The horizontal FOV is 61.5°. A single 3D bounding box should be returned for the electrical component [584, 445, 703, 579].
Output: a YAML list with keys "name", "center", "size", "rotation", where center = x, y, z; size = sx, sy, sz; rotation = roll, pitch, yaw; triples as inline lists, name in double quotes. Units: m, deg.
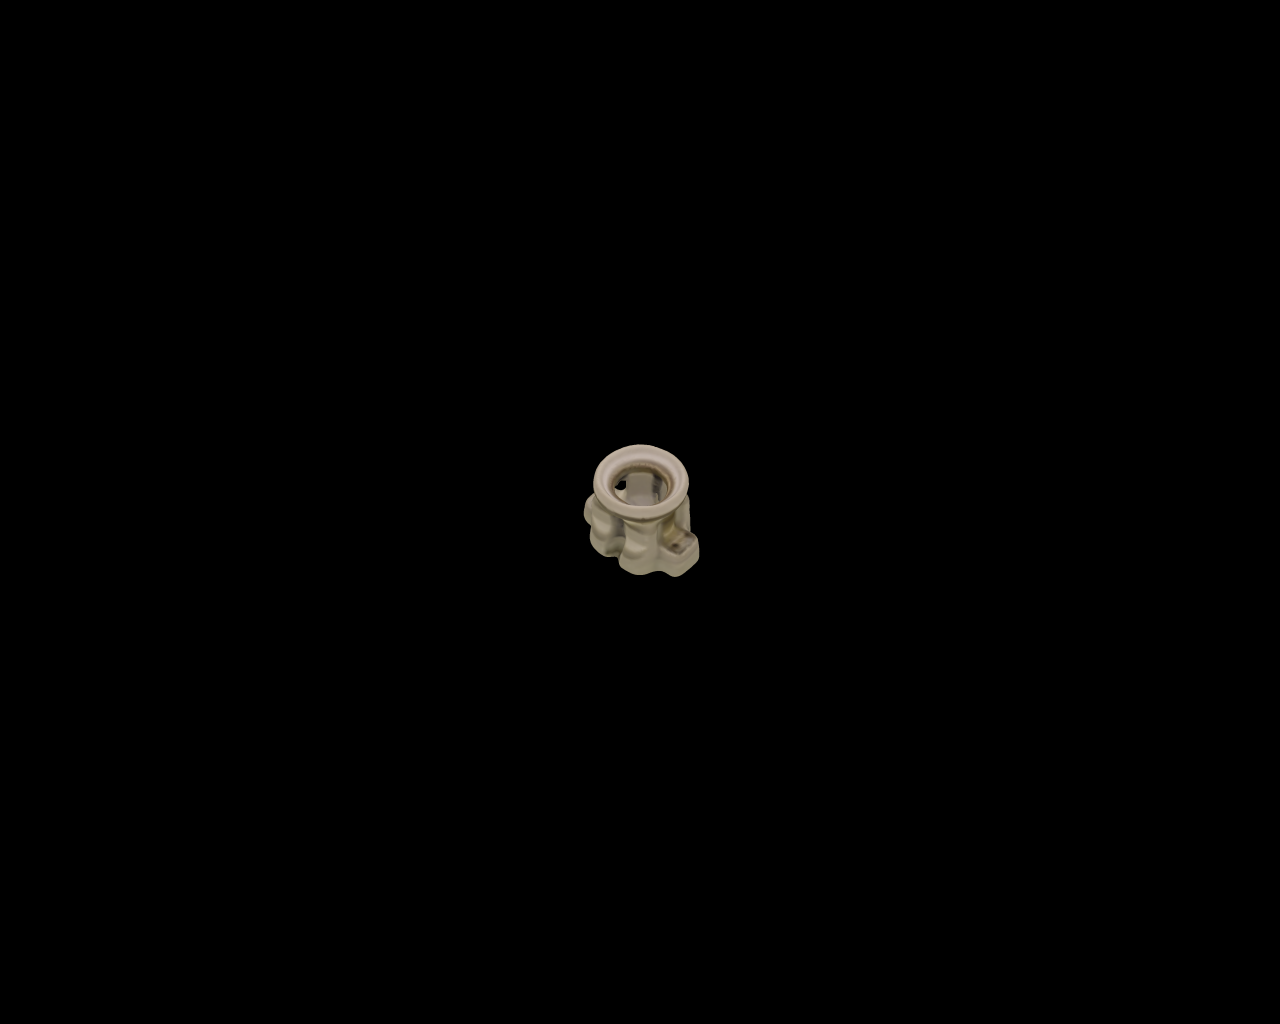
- name: "electrical component"
  center: [0.001, -0.003, 0.650]
  size: [0.078, 0.056, 0.058]
  rotation: [32, 55, 27]
